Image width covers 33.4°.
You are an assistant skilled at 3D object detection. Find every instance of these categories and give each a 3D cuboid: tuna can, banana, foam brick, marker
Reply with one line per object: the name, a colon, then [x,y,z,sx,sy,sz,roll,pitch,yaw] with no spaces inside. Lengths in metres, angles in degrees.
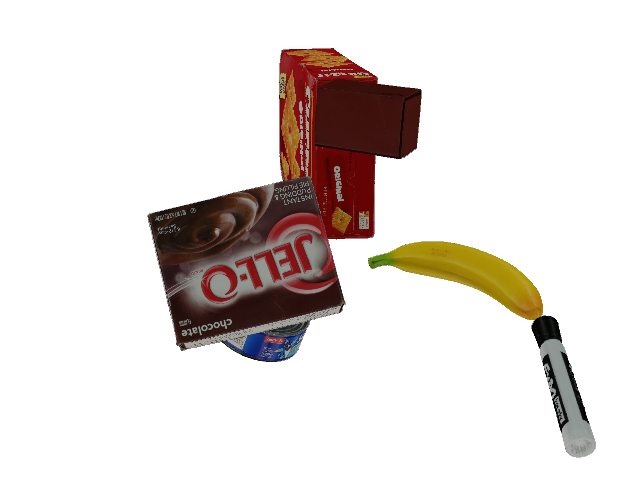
tuna can: [-0.055,0.073,0.972,0.086,0.034,0.086,17,25,-9]
banana: [0.142,0.035,1.037,0.198,0.037,0.069,15,44,40]
foam brick: [0.039,-0.102,0.890,0.078,0.051,0.053,11,20,19]
marker: [0.159,0.092,0.705,0.020,0.020,0.121,0,36,-2]

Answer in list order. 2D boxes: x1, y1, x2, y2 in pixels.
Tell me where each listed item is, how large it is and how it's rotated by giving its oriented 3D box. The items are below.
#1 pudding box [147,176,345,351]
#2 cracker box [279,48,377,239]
pudding box: [-0.049,0.016,0.701,0.113,0.090,0.039,-14,-15,-4]
cracker box: [0.004,-0.110,1.138,0.072,0.164,0.214,-3,18,-9]
